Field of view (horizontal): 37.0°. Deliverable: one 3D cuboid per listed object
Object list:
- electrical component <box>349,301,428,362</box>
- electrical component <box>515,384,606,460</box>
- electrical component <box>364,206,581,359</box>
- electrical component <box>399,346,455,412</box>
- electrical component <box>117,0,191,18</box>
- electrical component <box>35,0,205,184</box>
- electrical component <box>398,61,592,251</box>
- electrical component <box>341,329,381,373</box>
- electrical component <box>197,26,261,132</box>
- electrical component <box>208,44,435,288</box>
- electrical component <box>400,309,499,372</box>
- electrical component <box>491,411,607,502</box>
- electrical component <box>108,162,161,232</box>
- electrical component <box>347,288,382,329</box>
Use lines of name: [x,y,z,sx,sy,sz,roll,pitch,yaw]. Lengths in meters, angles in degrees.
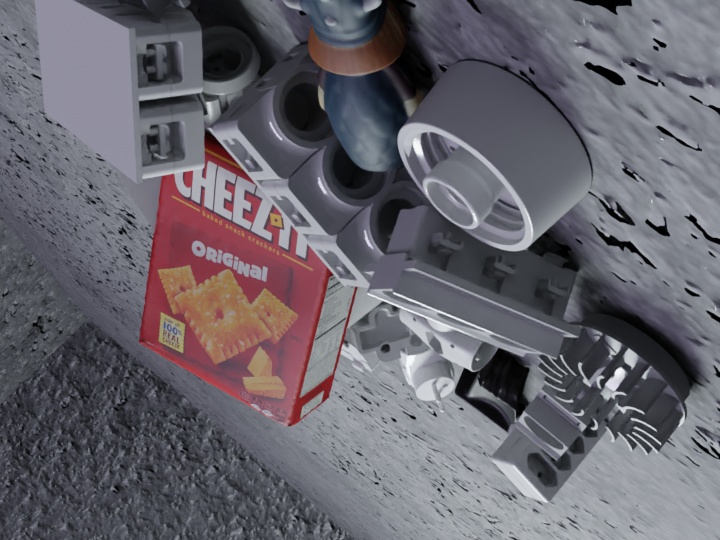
electrical component: [0.027,0.042,0.952,0.057,0.078,0.058,-128,25,-65]
electrical component: [0.155,0.102,0.806,0.042,0.064,0.081,41,163,13]
electrical component: [0.075,0.007,0.694,0.121,0.063,0.079,22,170,-20]
electrical component: [0.064,0.094,0.999,0.077,0.044,0.079,65,-174,-52]
electrical component: [-0.151,-0.234,0.690,0.079,0.063,0.121,29,158,41]
electrical component: [-0.176,-0.147,0.793,0.186,0.060,0.105,34,129,48]
electrical component: [0.070,-0.058,0.613,0.108,0.060,0.108,39,163,14]
electrical component: [-0.015,0.049,1.073,0.121,0.063,0.078,25,156,47]
electrical component: [-0.101,-0.143,0.802,0.057,0.058,0.078,90,155,-63]
electrical component: [-0.014,-0.070,0.727,0.150,0.089,0.062,50,162,-21]
electrical component: [0.072,0.036,0.872,0.077,0.043,0.079,35,162,27]
electrical component: [0.146,0.139,0.884,0.047,0.083,0.076,48,163,-14]
electrical component: [-0.158,-0.092,0.954,0.150,0.089,0.061,59,-167,-14]
electrical component: [0.000,0.000,0.915,0.043,0.077,0.079,34,-150,-33]
